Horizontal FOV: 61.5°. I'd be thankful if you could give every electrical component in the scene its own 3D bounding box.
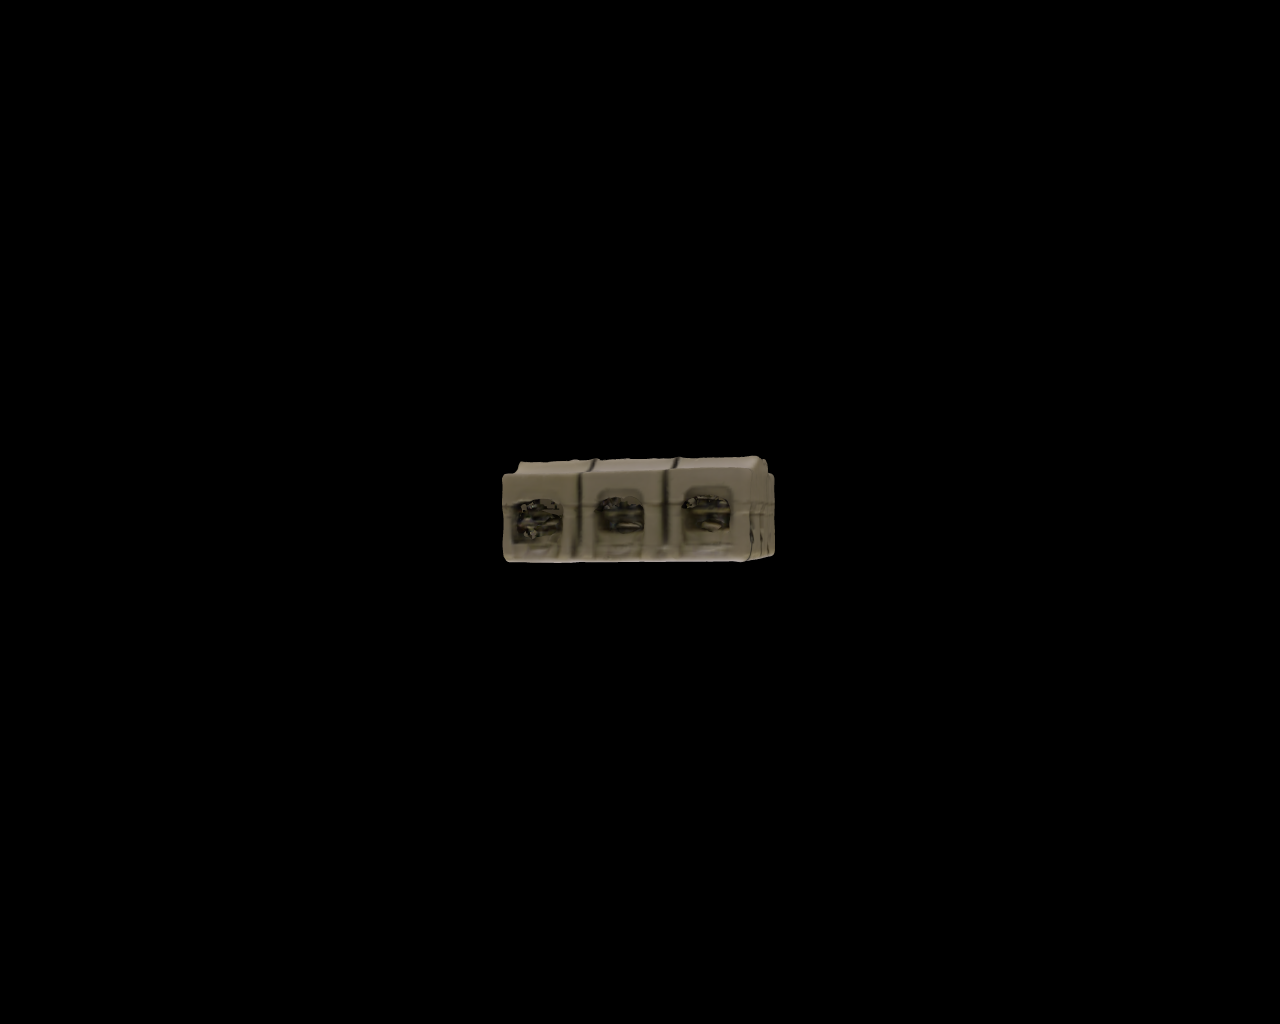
[{"bbox_3d":[0.001,-0.003,0.650,0.150,0.061,0.089,0,0,17],"label":"electrical component"}]
